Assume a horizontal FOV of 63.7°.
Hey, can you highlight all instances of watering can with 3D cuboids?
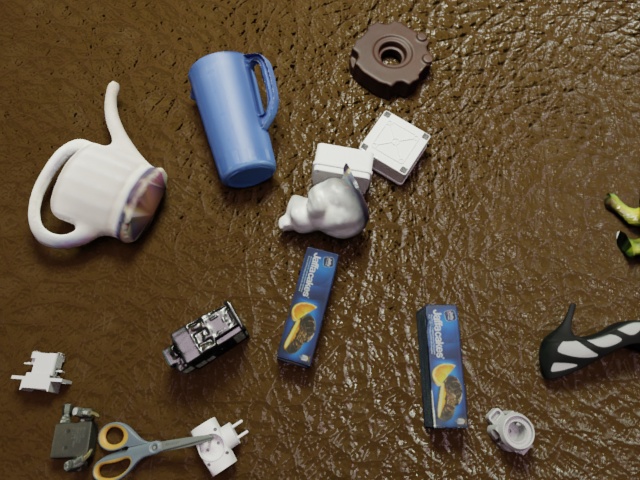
[{"bbox_3d":[-0.388,-0.133,0.958,0.224,0.353,0.102,20,-20,3],"label":"watering can"}]

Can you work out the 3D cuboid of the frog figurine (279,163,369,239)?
[{"bbox_3d":[0.003,-0.047,0.932,0.159,0.124,0.135,-26,-21,-3],"label":"frog figurine"}]

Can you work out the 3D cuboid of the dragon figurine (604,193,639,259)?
[{"bbox_3d":[0.701,-0.006,0.975,0.243,0.417,0.120,-4,-20,-13],"label":"dragon figurine"}]
